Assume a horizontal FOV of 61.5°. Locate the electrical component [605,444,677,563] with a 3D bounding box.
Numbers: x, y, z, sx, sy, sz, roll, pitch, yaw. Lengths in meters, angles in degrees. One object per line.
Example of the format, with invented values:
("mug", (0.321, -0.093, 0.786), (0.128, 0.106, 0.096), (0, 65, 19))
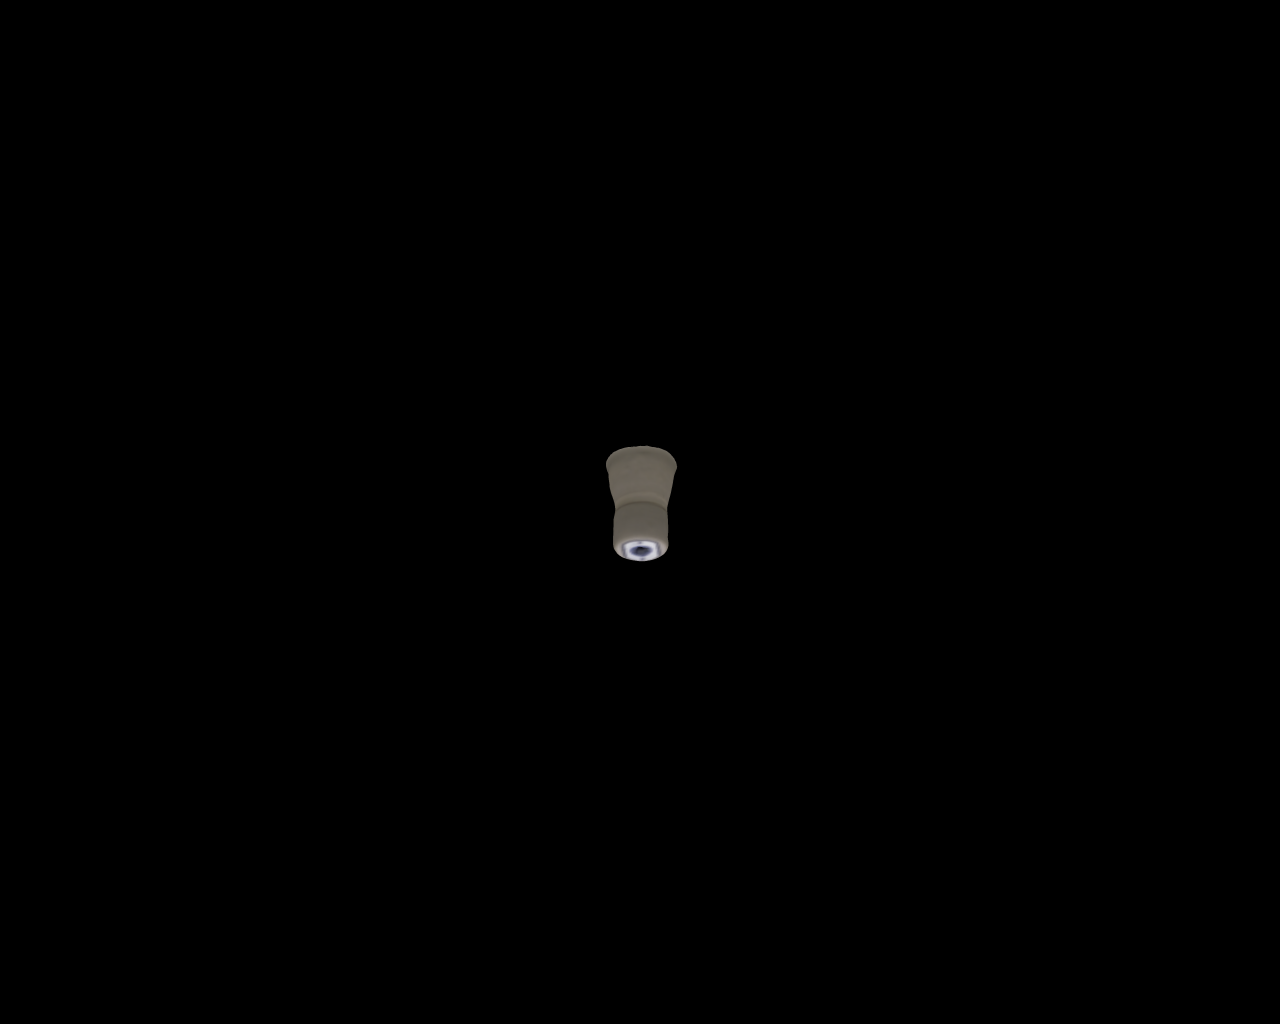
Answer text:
("electrical component", (0.001, -0.003, 0.650), (0.044, 0.065, 0.044), (0, -29, 0))
